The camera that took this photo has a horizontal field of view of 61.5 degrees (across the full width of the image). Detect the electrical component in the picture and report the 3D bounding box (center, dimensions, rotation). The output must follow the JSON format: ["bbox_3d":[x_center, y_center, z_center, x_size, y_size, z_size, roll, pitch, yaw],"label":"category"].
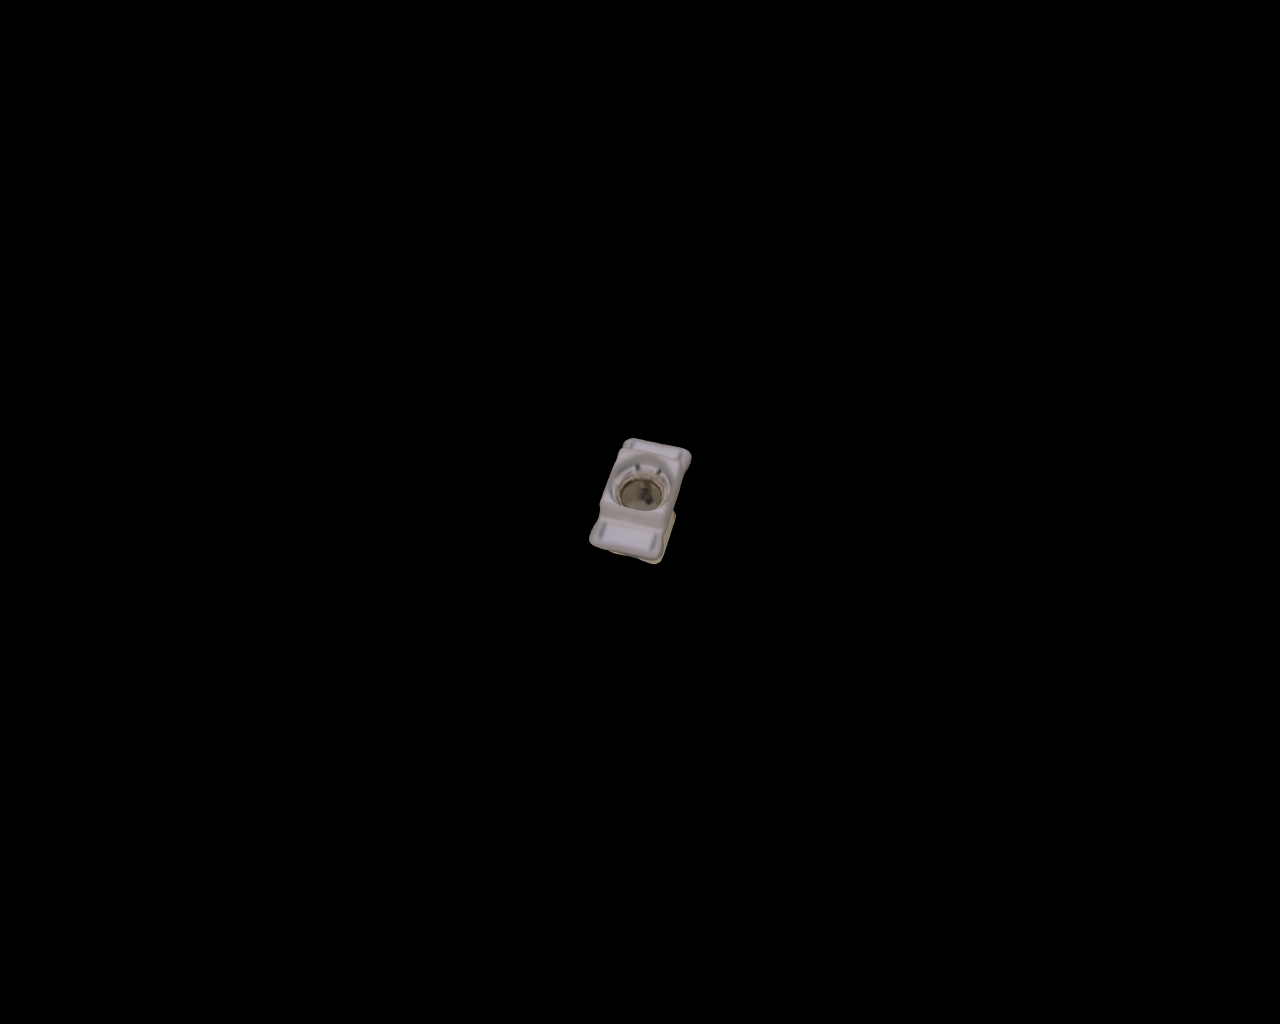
[{"bbox_3d":[0.001,-0.003,0.650,0.042,0.081,0.063,15,-32,9],"label":"electrical component"}]
